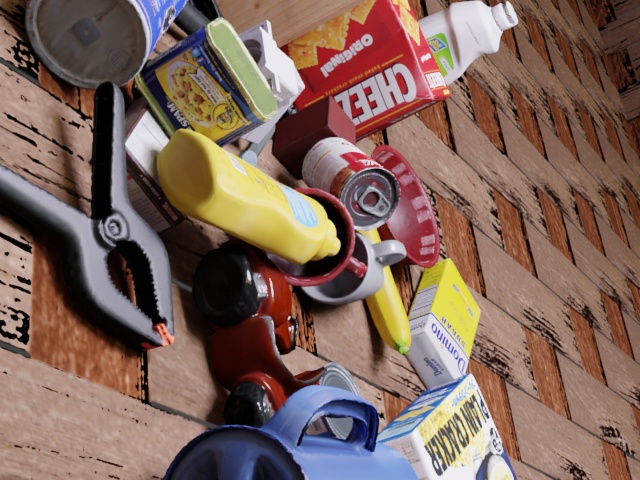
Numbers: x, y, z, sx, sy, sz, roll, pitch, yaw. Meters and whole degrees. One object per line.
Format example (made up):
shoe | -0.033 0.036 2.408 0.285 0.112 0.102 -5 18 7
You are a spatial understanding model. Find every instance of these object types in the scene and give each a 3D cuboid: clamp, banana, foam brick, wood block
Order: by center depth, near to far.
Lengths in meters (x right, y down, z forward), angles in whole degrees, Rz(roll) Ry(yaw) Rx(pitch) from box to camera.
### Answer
clamp | -0.165 -0.014 0.819 0.210 0.036 0.164 60 42 -17
clamp | -0.112 -0.207 1.095 0.171 0.039 0.120 58 28 -17
wood block | -0.012 -0.278 1.150 0.090 0.206 0.090 63 26 -6
foam brick | -0.006 -0.112 1.173 0.053 0.078 0.051 46 34 -36
banana | 0.068 0.046 1.206 0.070 0.037 0.198 109 -35 -63

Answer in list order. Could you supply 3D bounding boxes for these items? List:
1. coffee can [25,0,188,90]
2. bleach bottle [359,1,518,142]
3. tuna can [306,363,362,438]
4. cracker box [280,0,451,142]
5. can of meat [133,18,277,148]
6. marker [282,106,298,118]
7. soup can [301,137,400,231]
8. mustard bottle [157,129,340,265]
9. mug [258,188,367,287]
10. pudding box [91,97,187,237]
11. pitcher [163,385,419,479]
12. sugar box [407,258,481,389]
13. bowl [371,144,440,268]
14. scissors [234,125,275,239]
coffee can | -0.174 -0.204 0.904 0.102 0.103 0.140 54 29 -24
bleach bottle | 0.127 -0.216 1.308 0.102 0.251 0.068 52 30 -27
tuna can | 0.010 0.164 1.026 0.086 0.034 0.086 43 35 -40
cracker box | 0.030 -0.228 1.237 0.072 0.164 0.214 -24 90 -62
can of meat | -0.097 -0.129 0.923 0.102 0.084 0.057 57 26 -14
marker | -0.007 -0.104 1.232 0.121 0.020 0.020 55 28 -21
soup can | 0.030 -0.060 1.100 0.068 0.068 0.102 47 -1 -34
mustard bottle | -0.048 -0.025 0.919 0.191 0.058 0.096 27 16 -44
mug | -0.007 0.001 1.032 0.117 0.093 0.081 29 0 -7
pudding box | -0.141 -0.069 0.930 0.090 0.039 0.113 52 27 -22
pitcher | -0.004 0.206 0.849 0.242 0.149 0.145 18 53 -61
sugar box | 0.152 0.107 1.327 0.093 0.048 0.176 57 26 -18
bowl | 0.084 -0.032 1.301 0.162 0.055 0.162 42 35 -40
scissors | -0.069 -0.061 1.084 0.096 0.016 0.201 66 26 -4
